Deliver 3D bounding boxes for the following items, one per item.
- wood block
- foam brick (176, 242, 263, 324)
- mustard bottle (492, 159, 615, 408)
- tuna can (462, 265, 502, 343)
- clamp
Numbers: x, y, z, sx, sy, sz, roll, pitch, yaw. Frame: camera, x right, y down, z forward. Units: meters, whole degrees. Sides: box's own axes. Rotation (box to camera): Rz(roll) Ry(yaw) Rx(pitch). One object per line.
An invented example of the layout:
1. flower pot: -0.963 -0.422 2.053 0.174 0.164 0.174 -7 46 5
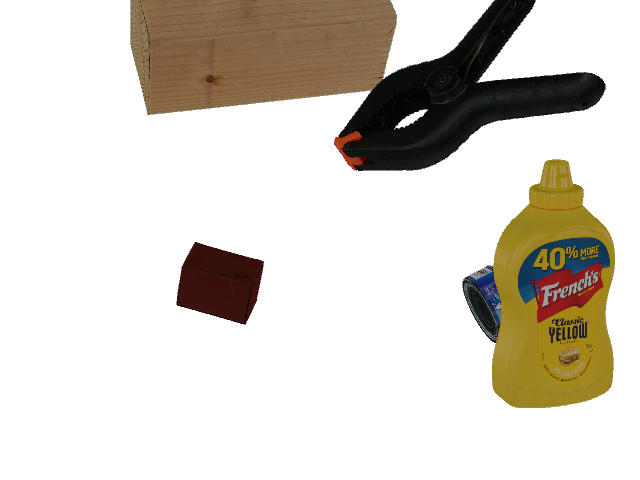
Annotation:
1. wood block: -0.051 -0.177 0.905 0.205 0.090 0.091 -8 -34 -15
2. foam brick: -0.105 0.045 1.114 0.078 0.051 0.053 16 32 4
3. mustard bottle: 0.183 0.032 0.836 0.096 0.192 0.058 -6 15 -14
4. tuna can: 0.197 0.074 1.217 0.033 0.086 0.086 -26 4 -8
5. clamp: 0.093 -0.090 0.685 0.039 0.171 0.120 49 7 -41
